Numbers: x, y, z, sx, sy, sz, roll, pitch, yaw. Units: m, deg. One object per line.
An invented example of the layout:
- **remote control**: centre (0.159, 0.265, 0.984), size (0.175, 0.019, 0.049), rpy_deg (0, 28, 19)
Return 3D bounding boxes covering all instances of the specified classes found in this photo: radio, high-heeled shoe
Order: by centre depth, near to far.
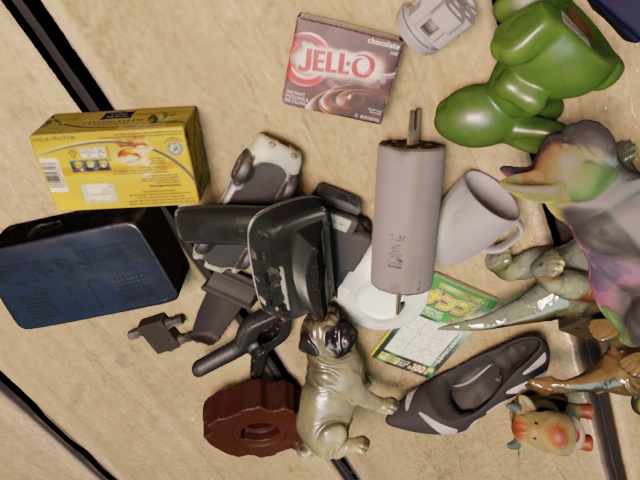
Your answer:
- **radio**: centre (-0.302, 0.031, 0.695), size (0.230, 0.073, 0.130), rpy_deg (-12, 122, 7)
- **high-heeled shoe**: centre (0.216, 0.212, 0.785), size (0.249, 0.086, 0.145), rpy_deg (-18, 144, -8)

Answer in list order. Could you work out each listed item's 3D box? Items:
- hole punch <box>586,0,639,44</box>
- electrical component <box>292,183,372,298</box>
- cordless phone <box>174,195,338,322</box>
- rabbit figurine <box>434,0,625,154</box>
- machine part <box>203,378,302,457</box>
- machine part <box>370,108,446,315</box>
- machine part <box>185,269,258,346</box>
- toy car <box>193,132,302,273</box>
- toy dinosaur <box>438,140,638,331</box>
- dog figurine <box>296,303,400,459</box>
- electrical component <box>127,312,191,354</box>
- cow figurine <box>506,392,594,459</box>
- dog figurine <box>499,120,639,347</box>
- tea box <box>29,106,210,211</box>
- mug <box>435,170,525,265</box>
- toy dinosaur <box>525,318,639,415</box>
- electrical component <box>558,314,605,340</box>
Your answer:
- **hole punch**: centre (0.313, -0.245, 0.492), size (0.115, 0.092, 0.142), rpy_deg (34, 121, -16)
- **electrical component**: centre (-0.001, -0.002, 0.675), size (0.115, 0.058, 0.134), rpy_deg (21, 121, -15)
- **cordless phone**: centre (-0.076, 0.022, 0.623), size (0.184, 0.089, 0.146), rpy_deg (3, 126, 12)
- **rabbit figurine**: centre (0.202, -0.157, 0.555), size (0.159, 0.121, 0.170), rpy_deg (26, 138, -23)
- **machine part**: centre (-0.096, 0.286, 0.850), size (0.179, 0.056, 0.179), rpy_deg (-3, 135, -3)
- **machine part**: centre (0.099, -0.027, 0.619), size (0.079, 0.079, 0.243), rpy_deg (2, 108, -1)
- **machine part**: centre (-0.139, 0.095, 0.755), size (0.084, 0.039, 0.138), rpy_deg (24, 119, -20)
- **toy car**: centre (-0.091, -0.037, 0.656), size (0.073, 0.056, 0.201), rpy_deg (22, 123, -21)
- **toy dinosaur**: centre (0.350, 0.027, 0.660), size (0.192, 0.131, 0.405), rpy_deg (34, 124, -19)
- **dog figurine**: centre (-0.001, 0.201, 0.757), size (0.121, 0.172, 0.190), rpy_deg (6, 137, 53)
- **electrical component**: centre (-0.235, 0.140, 0.794), size (0.094, 0.021, 0.063), rpy_deg (-18, 122, 12)
- **cow figurine**: centre (0.325, 0.265, 0.783), size (0.127, 0.195, 0.085), rpy_deg (1, 82, 7)
- **dog figurine**: centre (0.272, -0.007, 0.520), size (0.219, 0.108, 0.191), rpy_deg (22, 116, 13)
- **tea box**: centre (-0.221, -0.092, 0.612), size (0.170, 0.068, 0.098), rpy_deg (-2, 124, 1)
- **mug**: centre (0.184, -0.016, 0.656), size (0.109, 0.081, 0.107), rpy_deg (23, 132, -21)
- **toy dinosaur**: centre (0.502, 0.133, 0.712), size (0.472, 0.105, 0.198), rpy_deg (-18, 142, 4)
- **electrical component**: centre (0.381, 0.104, 0.749), size (0.102, 0.045, 0.078), rpy_deg (16, 151, -6)
